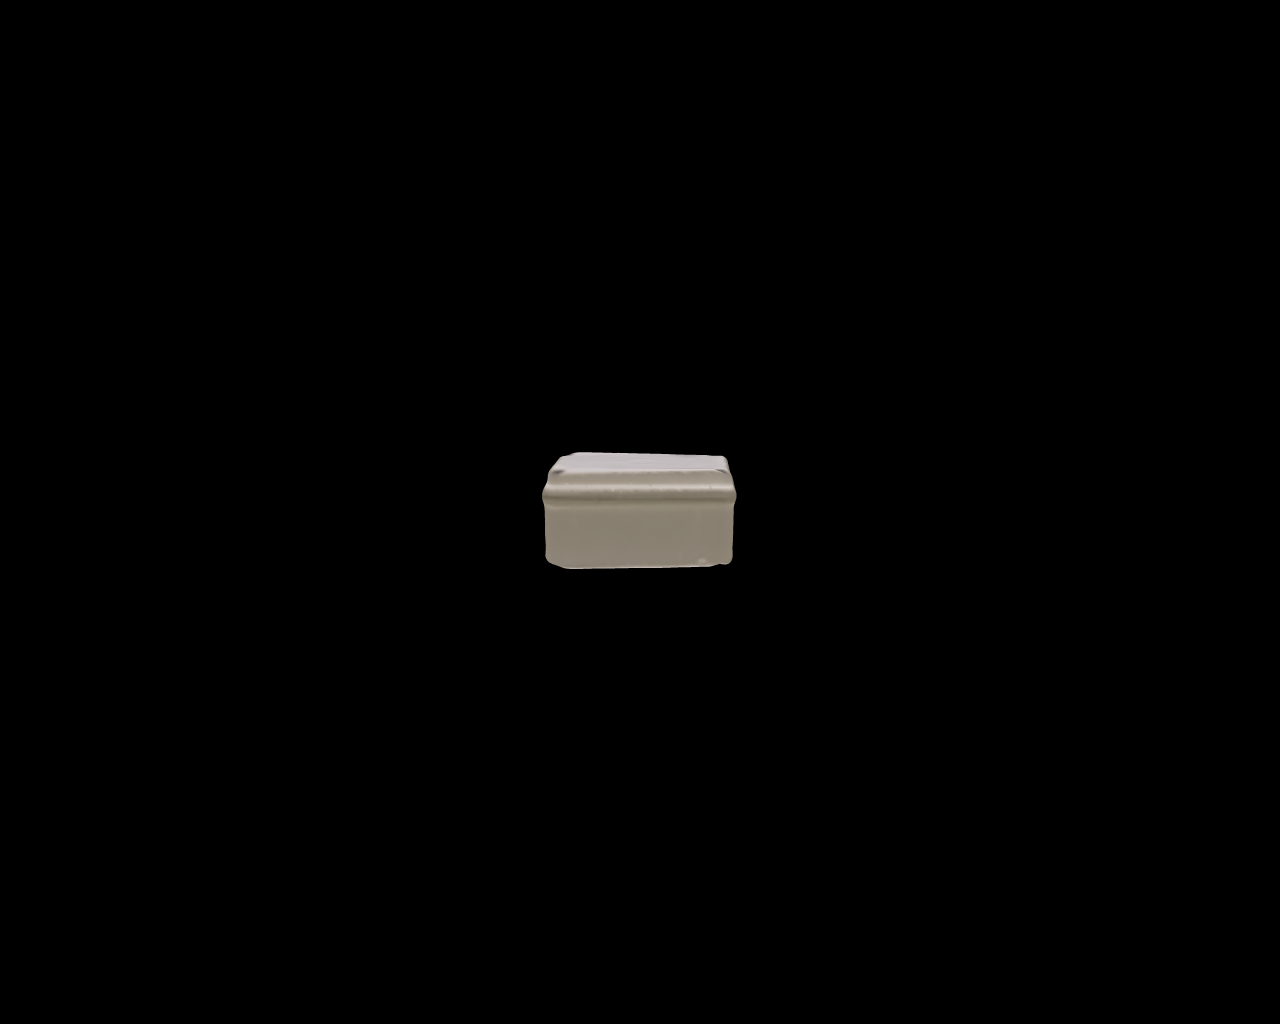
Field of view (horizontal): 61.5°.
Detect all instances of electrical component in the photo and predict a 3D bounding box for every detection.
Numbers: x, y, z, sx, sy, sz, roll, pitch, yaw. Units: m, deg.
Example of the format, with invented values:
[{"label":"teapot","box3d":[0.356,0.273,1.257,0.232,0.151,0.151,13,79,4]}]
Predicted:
[{"label":"electrical component","box3d":[0.001,-0.003,0.650,0.113,0.057,0.078,0,12,2]}]
